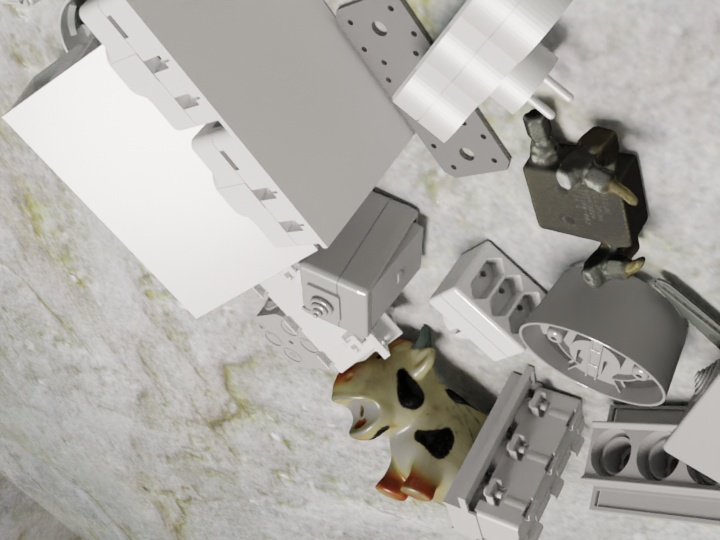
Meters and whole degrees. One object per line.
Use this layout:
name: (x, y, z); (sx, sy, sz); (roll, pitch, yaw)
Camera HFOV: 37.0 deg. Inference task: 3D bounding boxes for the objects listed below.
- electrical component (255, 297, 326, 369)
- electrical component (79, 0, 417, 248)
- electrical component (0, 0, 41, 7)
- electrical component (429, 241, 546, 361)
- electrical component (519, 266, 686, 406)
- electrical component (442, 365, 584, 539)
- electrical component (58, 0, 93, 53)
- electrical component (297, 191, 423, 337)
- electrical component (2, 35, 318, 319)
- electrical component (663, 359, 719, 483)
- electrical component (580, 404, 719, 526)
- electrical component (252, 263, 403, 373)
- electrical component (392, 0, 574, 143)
electrical component: (-0.045, 0.043, 0.913); (0.080, 0.051, 0.080); (27, 150, 17)
electrical component: (-0.063, -0.114, 0.639); (0.060, 0.105, 0.186); (-4, 132, 50)
electrical component: (-0.232, -0.230, 0.704); (0.062, 0.061, 0.096); (15, 137, 35)
electrical component: (0.083, 0.027, 0.753); (0.066, 0.047, 0.077); (42, 153, -8)
electrical component: (0.154, 0.046, 0.683); (0.099, 0.064, 0.099); (27, 150, 17)
electrical component: (0.120, 0.146, 0.811); (0.063, 0.121, 0.078); (16, 146, 28)
electrical component: (-0.153, -0.164, 0.733); (0.099, 0.064, 0.099); (15, 139, 14)
electrical component: (0.000, 0.000, 0.751); (0.061, 0.096, 0.061); (23, 149, 16)
electrical component: (-0.122, -0.071, 0.707); (0.105, 0.060, 0.186); (-29, 118, 22)
electrical component: (0.242, 0.090, 0.634); (0.100, 0.048, 0.099); (30, 142, 12)
electrical component: (0.223, 0.136, 0.743); (0.063, 0.078, 0.121); (27, 160, -32)
electrical component: (-0.031, 0.017, 0.832); (0.121, 0.063, 0.078); (49, -170, -22)
electrical component: (0.076, -0.106, 0.553); (0.074, 0.052, 0.138); (38, 151, -4)
